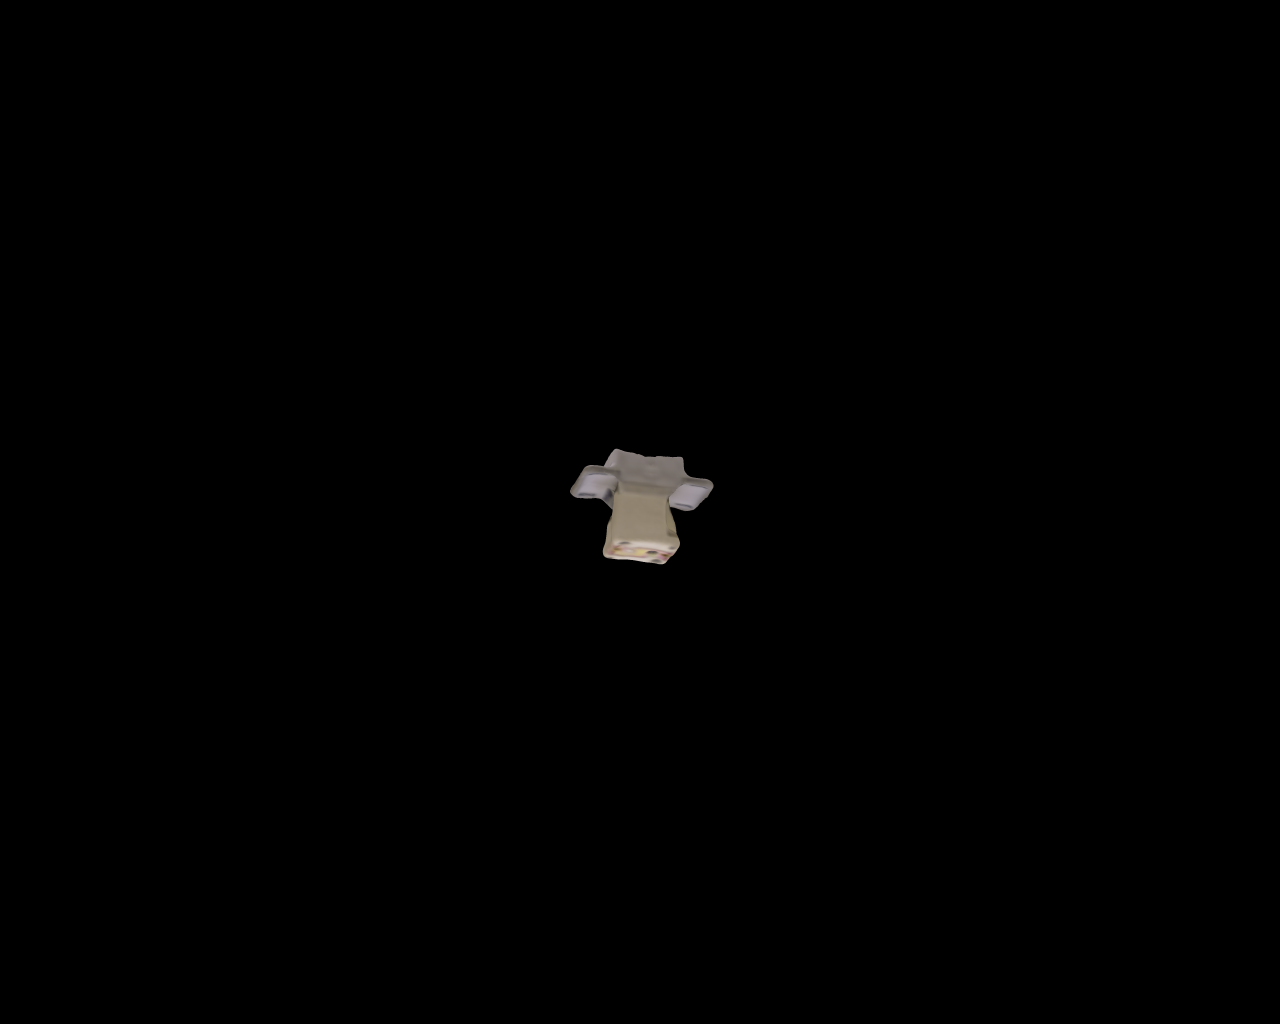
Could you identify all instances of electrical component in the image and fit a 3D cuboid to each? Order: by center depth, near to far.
[{"bbox_3d":[0.001,-0.003,0.650,0.081,0.064,0.042,6,-24,-14],"label":"electrical component"}]
